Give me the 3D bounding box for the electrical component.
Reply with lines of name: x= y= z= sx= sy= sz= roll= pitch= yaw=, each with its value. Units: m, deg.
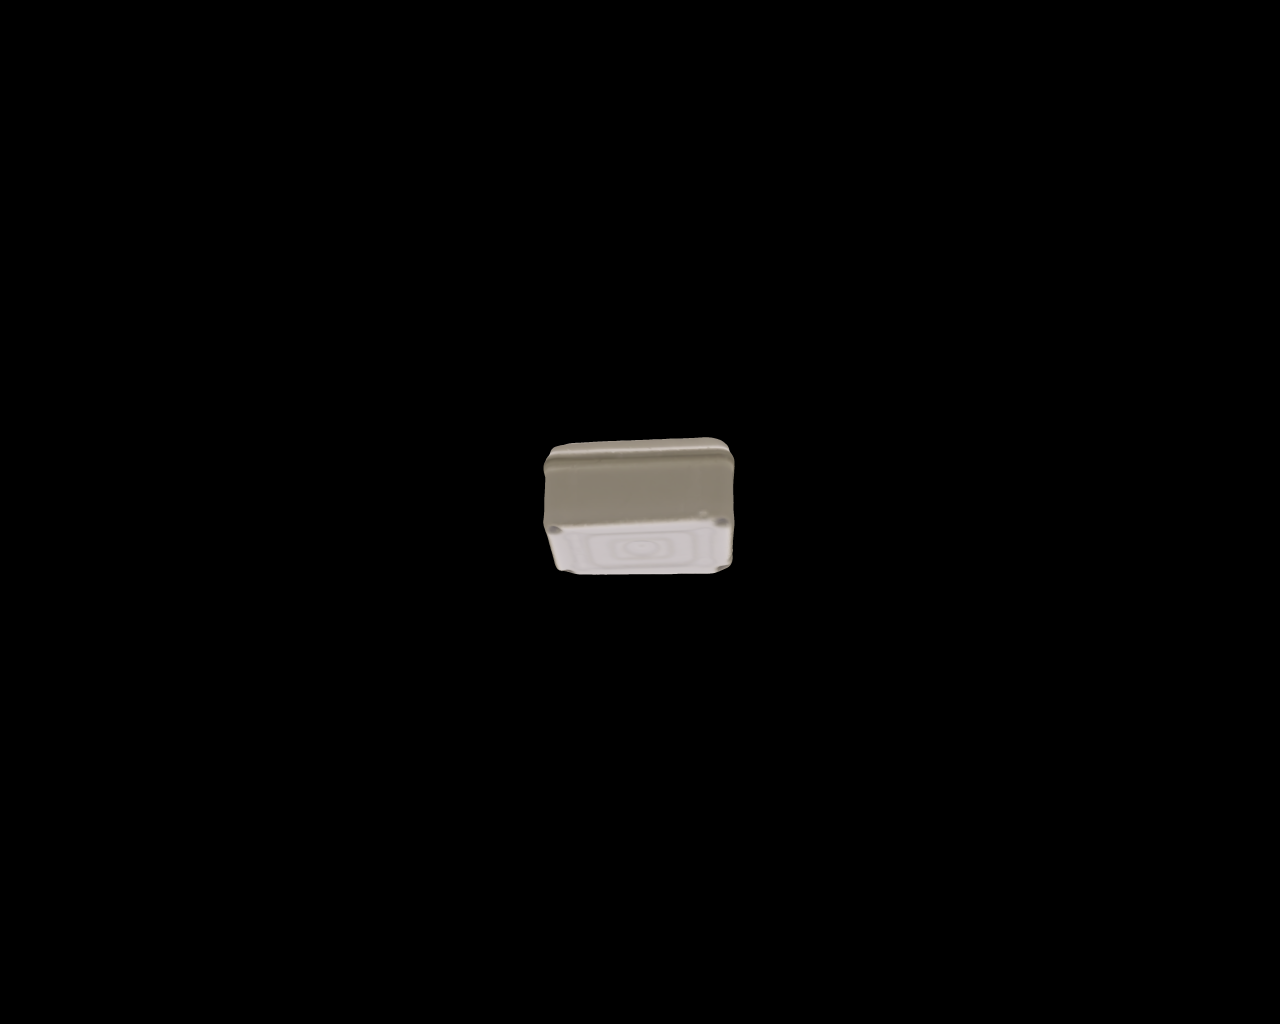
electrical component: x=0.001 y=-0.003 z=0.650 sx=0.113 sy=0.057 sz=0.078 roll=-1 pitch=-28 yaw=2
